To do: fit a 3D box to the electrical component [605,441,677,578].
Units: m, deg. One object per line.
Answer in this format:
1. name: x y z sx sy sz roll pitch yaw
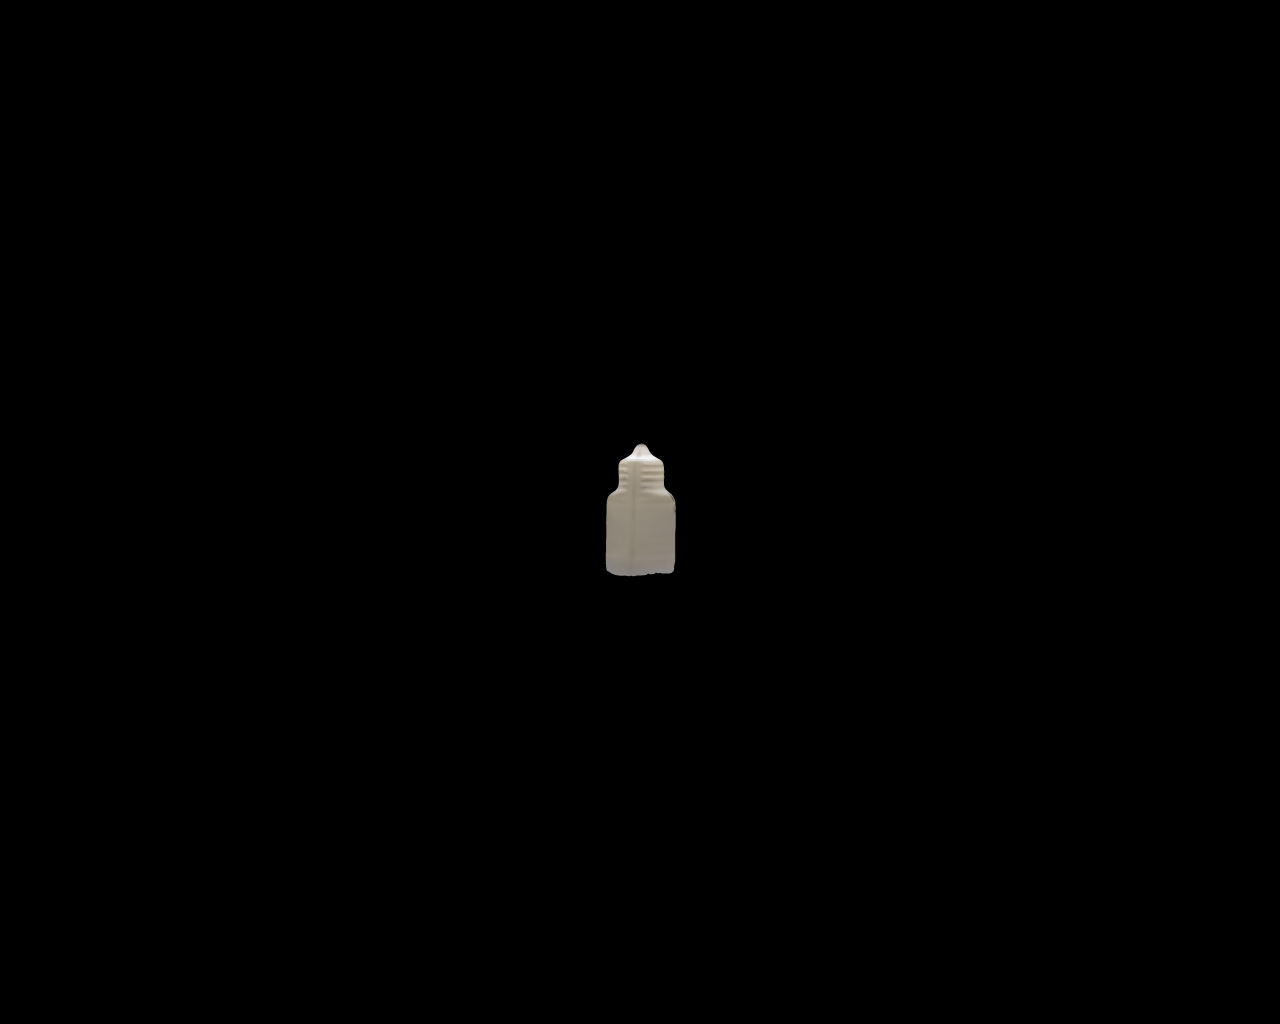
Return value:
1. electrical component: 0.001 -0.003 0.650 0.043 0.081 0.043 0 4 0
